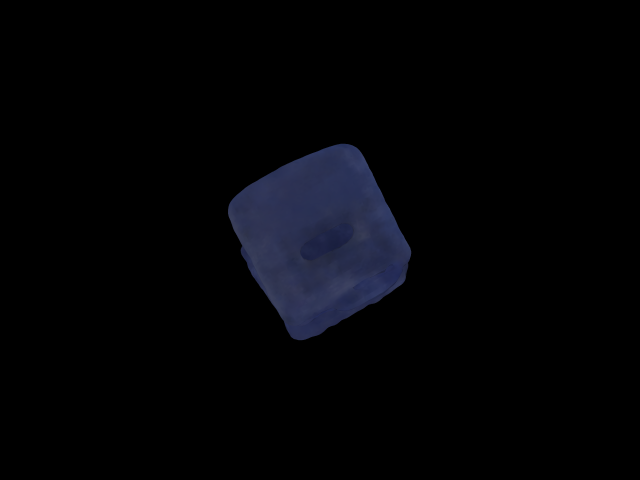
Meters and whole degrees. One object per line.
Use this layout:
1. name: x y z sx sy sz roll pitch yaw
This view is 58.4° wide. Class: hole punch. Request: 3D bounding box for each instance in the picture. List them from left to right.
1. hole punch: 0.004 0.001 0.400 0.109 0.091 0.101 -29 66 -14
